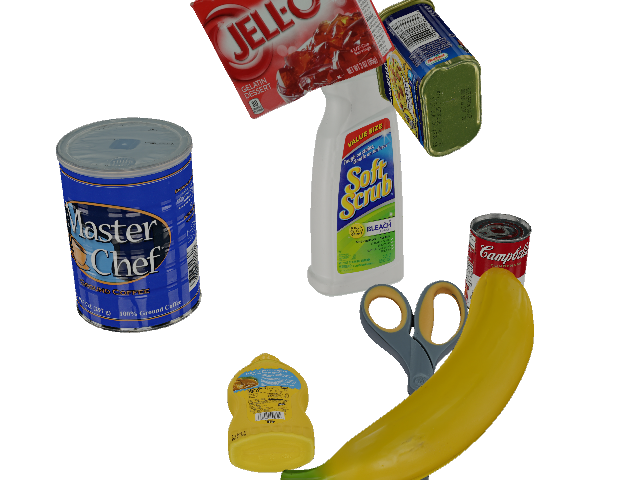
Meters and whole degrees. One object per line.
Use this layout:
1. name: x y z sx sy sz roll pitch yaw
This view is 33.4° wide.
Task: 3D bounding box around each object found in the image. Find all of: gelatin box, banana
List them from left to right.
1. gelatin box: -0.015 -0.116 0.577 0.089 0.073 0.030 -18 19 28
2. banana: 0.065 0.069 0.539 0.070 0.037 0.197 20 40 35

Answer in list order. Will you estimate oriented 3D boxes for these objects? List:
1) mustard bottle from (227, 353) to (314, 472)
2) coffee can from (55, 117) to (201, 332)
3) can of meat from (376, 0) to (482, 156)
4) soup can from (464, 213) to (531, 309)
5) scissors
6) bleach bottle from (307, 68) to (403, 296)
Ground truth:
1. mustard bottle: -0.061 0.191 1.252 0.096 0.058 0.191 -4 28 -4
2. coffee can: -0.149 -0.013 0.843 0.103 0.140 0.103 0 28 0
3. can of meat: 0.087 -0.130 0.857 0.057 0.084 0.102 -24 -38 -8
4. soup can: 0.200 0.029 1.216 0.068 0.102 0.068 1 27 -1
5. scissors: 0.060 0.101 0.818 0.096 0.016 0.201 16 47 11
6. bleach bottle: 0.031 -0.074 1.077 0.102 0.251 0.068 -11 23 -17
